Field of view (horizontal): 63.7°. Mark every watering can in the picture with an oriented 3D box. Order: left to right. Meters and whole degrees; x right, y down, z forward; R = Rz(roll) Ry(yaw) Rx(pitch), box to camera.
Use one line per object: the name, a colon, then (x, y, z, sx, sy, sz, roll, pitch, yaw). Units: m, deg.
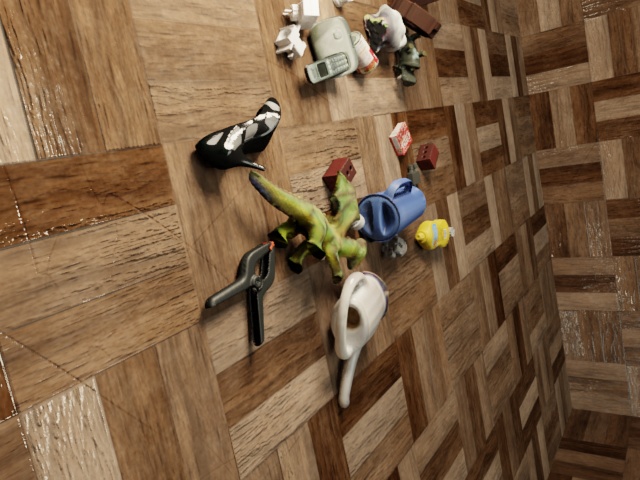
watering can: (0.091, 0.225, 1.289, 0.104, 0.341, 0.228, 11, 26, 24)

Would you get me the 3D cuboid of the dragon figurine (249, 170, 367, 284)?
dragon figurine: (0.004, -0.059, 1.178, 0.122, 0.402, 0.248, -1, 42, 37)

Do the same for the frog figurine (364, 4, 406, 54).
frog figurine: (0.219, -0.641, 1.559, 0.161, 0.137, 0.121, -29, 0, -39)
